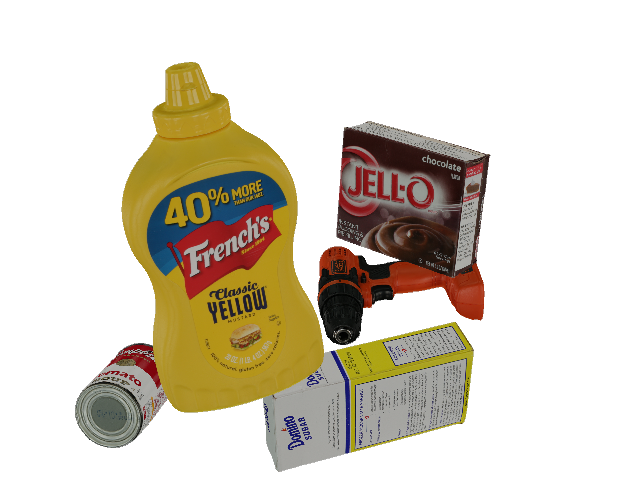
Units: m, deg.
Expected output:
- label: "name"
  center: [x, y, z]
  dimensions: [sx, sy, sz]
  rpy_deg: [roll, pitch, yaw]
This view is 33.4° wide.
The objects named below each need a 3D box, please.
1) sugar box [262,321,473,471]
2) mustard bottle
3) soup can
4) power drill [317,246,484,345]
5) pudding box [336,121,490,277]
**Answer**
- label: "sugar box"
  center: [0.040, 0.132, 0.911]
  dimensions: [0.176, 0.093, 0.048]
  rpy_deg: [-10, 38, -12]
- label: "mustard bottle"
  center: [-0.058, -0.004, 0.592]
  dimensions: [0.096, 0.191, 0.058]
  rpy_deg: [-15, 23, -14]
- label: "soup can"
  center: [-0.188, 0.149, 1.031]
  dimensions: [0.068, 0.068, 0.102]
  rpy_deg: [0, 15, 11]
- label: "power drill"
  center: [0.090, 0.059, 1.226]
  dimensions: [0.187, 0.057, 0.184]
  rpy_deg: [-1, 28, -1]
- label: "pudding box"
  center: [0.067, -0.033, 0.798]
  dimensions: [0.114, 0.090, 0.039]
  rpy_deg: [18, 27, 33]
